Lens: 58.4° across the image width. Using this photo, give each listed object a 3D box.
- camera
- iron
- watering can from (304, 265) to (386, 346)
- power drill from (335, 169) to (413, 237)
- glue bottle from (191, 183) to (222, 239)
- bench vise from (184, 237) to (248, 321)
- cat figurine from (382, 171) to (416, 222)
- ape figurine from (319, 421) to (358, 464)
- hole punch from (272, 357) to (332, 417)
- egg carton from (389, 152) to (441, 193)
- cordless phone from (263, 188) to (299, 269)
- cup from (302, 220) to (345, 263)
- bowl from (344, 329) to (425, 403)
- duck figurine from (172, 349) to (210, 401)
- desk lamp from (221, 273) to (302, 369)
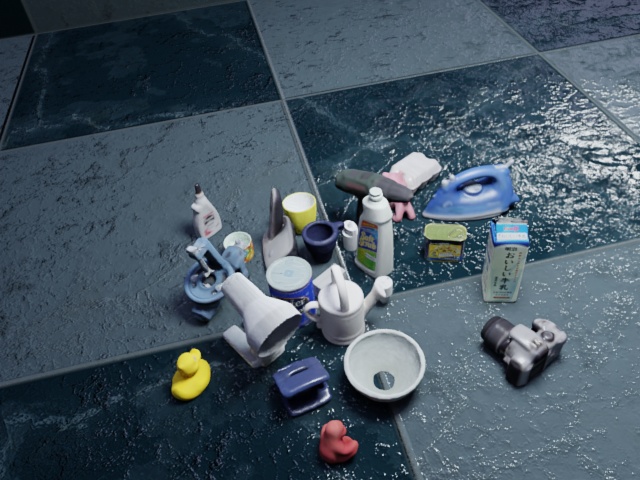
[{"bbox_3d":[0.421,0.208,1.205,0.143,0.101,0.136,-30,49,-23],"label":"camera"},{"bbox_3d":[0.402,-0.138,1.537,0.258,0.142,0.118,-12,44,-6],"label":"iron"},{"bbox_3d":[0.053,0.132,1.255,0.173,0.194,0.100,-26,47,-20],"label":"watering can"},{"bbox_3d":[0.139,-0.085,1.461,0.228,0.209,0.076,28,53,30],"label":"power drill"},{"bbox_3d":[-0.312,-0.081,1.530,0.037,0.173,0.078,26,52,29],"label":"glue bottle"},{"bbox_3d":[-0.255,0.055,1.349,0.121,0.220,0.207,3,45,9],"label":"bench vise"},{"bbox_3d":[0.215,-0.131,1.566,0.067,0.118,0.127,-15,44,-9],"label":"cat figurine"},{"bbox_3d":[0.030,0.374,1.080,0.076,0.092,0.077,-27,48,-20],"label":"ape figurine"},{"bbox_3d":[-0.041,0.290,1.176,0.109,0.091,0.100,-21,46,-15],"label":"hole punch"},{"bbox_3d":[0.272,-0.193,1.660,0.150,0.069,0.107,-36,51,-27],"label":"egg carton"},{"bbox_3d":[-0.108,-0.025,1.442,0.094,0.185,0.147,-11,44,-5],"label":"cordless phone"},{"bbox_3d":[0.013,0.005,1.463,0.118,0.095,0.091,-27,48,-20],"label":"cup"},{"bbox_3d":[0.133,0.272,1.188,0.167,0.075,0.167,-3,44,3],"label":"bowl"},{"bbox_3d":[-0.280,0.280,1.215,0.077,0.086,0.105,12,47,18],"label":"duck figurine"},{"bbox_3d":[-0.133,0.178,1.213,0.118,0.214,0.202,-36,51,-27],"label":"desk lamp"}]
